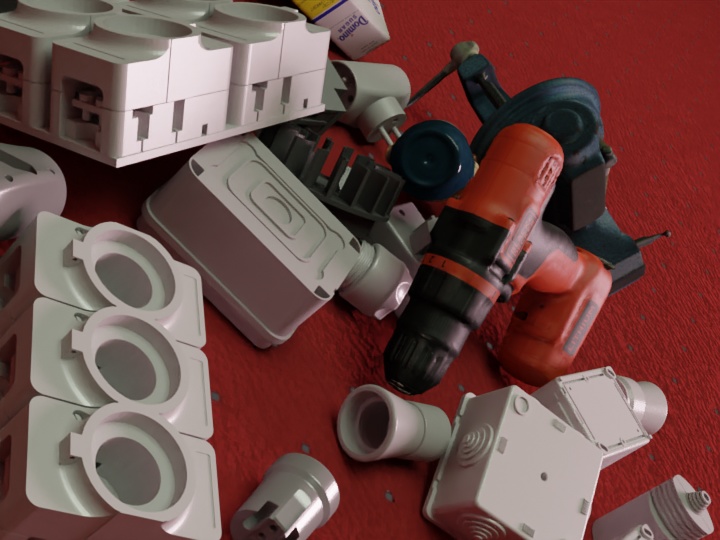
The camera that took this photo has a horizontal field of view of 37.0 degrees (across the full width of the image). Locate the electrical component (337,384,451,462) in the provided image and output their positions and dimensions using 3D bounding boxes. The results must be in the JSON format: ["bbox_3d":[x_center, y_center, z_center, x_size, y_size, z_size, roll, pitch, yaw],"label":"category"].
[{"bbox_3d":[0.023,0.094,0.637,0.065,0.044,0.044,19,43,-47],"label":"electrical component"}]

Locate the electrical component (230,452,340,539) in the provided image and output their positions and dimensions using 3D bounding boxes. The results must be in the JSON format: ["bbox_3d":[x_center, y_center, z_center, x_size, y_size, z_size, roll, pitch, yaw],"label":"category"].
[{"bbox_3d":[-0.038,0.120,0.536,0.040,0.040,0.046,49,38,-1],"label":"electrical component"}]

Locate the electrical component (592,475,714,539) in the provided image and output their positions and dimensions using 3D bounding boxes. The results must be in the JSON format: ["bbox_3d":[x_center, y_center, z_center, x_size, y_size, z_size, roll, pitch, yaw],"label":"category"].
[{"bbox_3d":[0.205,0.174,0.740,0.043,0.081,0.043,32,36,-27],"label":"electrical component"}]

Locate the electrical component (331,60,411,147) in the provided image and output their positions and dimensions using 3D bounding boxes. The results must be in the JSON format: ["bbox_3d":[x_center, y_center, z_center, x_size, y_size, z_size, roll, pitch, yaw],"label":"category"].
[{"bbox_3d":[0.011,-0.127,0.847,0.077,0.044,0.079,-11,66,-55],"label":"electrical component"}]

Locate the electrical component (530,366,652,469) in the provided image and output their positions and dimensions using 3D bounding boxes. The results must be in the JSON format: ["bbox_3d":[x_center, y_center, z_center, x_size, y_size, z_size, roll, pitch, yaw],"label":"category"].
[{"bbox_3d":[0.146,0.112,0.750,0.096,0.061,0.061,-2,59,-52],"label":"electrical component"}]

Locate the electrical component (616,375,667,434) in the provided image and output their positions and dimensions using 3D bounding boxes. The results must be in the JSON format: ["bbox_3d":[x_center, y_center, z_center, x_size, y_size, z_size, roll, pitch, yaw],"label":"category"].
[{"bbox_3d":[0.209,0.107,0.849,0.055,0.045,0.045,15,46,-42],"label":"electrical component"}]

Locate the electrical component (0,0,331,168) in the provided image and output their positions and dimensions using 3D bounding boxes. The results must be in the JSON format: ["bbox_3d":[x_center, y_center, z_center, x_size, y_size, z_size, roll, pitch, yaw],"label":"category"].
[{"bbox_3d":[-0.111,-0.119,0.614,0.105,0.060,0.186,21,26,26],"label":"electrical component"}]

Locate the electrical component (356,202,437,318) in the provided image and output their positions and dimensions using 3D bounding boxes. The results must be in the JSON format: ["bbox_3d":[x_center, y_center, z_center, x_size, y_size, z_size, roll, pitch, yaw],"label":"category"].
[{"bbox_3d":[0.048,-0.012,0.743,0.083,0.076,0.047,56,32,10],"label":"electrical component"}]

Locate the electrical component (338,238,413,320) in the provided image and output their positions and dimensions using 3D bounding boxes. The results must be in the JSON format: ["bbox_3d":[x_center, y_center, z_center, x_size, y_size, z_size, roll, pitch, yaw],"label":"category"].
[{"bbox_3d":[0.000,0.000,0.703,0.062,0.043,0.043,38,34,-18],"label":"electrical component"}]

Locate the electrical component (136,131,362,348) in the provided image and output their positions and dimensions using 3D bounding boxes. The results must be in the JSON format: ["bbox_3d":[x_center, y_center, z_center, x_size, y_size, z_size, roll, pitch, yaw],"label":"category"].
[{"bbox_3d":[-0.064,-0.020,0.630,0.113,0.057,0.078,45,32,-7],"label":"electrical component"}]

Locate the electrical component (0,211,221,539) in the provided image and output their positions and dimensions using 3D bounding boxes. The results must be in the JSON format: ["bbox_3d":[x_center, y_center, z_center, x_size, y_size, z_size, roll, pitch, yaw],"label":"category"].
[{"bbox_3d":[-0.117,0.055,0.483,0.089,0.062,0.150,23,41,-36],"label":"electrical component"}]

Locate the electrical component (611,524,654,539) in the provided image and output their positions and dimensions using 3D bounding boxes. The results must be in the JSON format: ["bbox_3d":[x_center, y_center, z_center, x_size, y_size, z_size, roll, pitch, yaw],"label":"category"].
[{"bbox_3d":[0.159,0.205,0.668,0.096,0.061,0.061,-11,65,-54],"label":"electrical component"}]

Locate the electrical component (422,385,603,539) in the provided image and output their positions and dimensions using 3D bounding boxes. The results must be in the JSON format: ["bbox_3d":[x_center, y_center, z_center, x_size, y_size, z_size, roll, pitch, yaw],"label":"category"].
[{"bbox_3d":[0.097,0.129,0.656,0.100,0.048,0.099,37,55,-20],"label":"electrical component"}]

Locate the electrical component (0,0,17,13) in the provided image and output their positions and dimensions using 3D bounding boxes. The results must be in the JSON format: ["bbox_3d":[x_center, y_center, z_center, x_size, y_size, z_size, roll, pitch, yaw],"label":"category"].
[{"bbox_3d":[-0.235,-0.188,0.591,0.113,0.057,0.078,50,33,2],"label":"electrical component"}]

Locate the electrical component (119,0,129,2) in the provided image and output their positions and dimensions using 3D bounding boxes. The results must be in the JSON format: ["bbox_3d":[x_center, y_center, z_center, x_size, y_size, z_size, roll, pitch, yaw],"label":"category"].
[{"bbox_3d":[-0.176,-0.167,0.667,0.061,0.035,0.035,-1,58,-49],"label":"electrical component"}]

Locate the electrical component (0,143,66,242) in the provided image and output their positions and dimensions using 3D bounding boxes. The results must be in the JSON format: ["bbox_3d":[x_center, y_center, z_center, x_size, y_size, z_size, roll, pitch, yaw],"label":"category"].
[{"bbox_3d":[-0.190,-0.042,0.504,0.079,0.043,0.077,26,14,6],"label":"electrical component"}]
